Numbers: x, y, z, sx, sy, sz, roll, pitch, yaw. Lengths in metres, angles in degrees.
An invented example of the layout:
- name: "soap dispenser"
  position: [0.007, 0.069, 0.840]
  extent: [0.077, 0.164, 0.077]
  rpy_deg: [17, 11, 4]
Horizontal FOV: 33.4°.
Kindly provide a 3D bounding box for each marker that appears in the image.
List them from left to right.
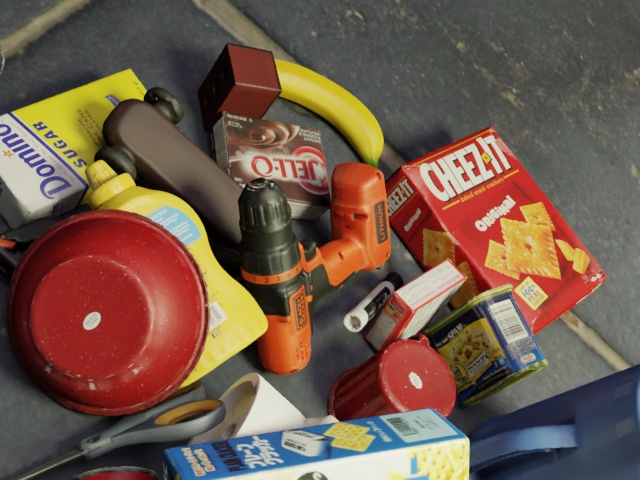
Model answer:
- name: "marker"
  position: [0.053, 0.057, 1.012]
  extent: [0.020, 0.020, 0.121]
  rpy_deg: [47, 29, 3]

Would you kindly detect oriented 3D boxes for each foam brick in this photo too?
- name: "foam brick"
  position: [-0.080, -0.146, 1.046]
  extent: [0.051, 0.078, 0.053]
  rpy_deg: [4, 57, -30]

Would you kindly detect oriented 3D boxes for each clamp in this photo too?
- name: "clamp"
  position: [-0.191, 0.016, 0.894]
  extent: [0.171, 0.039, 0.120]
  rpy_deg: [23, 44, -27]

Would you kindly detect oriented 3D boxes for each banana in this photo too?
- name: "banana"
  position: [-0.004, -0.143, 1.119]
  extent: [0.197, 0.037, 0.069]
  rpy_deg: [34, 47, -9]

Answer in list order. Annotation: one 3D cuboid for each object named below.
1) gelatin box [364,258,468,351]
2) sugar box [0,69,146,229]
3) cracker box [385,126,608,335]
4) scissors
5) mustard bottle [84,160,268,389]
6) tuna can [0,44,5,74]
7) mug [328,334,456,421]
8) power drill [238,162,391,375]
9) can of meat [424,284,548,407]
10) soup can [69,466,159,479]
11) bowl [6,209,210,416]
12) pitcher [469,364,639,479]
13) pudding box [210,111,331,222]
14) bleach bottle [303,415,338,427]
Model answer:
- name: "gelatin box"
  position: [0.091, 0.063, 1.015]
  extent: [0.030, 0.073, 0.089]
  rpy_deg: [46, 47, 17]
- name: "sugar box"
  position: [-0.215, -0.082, 0.938]
  extent: [0.175, 0.048, 0.093]
  rpy_deg: [-31, 80, -43]
- name: "cracker box"
  position: [0.182, -0.003, 1.121]
  extent: [0.163, 0.072, 0.214]
  rpy_deg: [-26, 76, -41]
- name: "scissors"
  position: [-0.153, 0.155, 0.800]
  extent: [0.201, 0.096, 0.016]
  rpy_deg: [-27, 110, -44]
- name: "mustard bottle"
  position: [-0.131, 0.019, 0.866]
  extent: [0.096, 0.058, 0.191]
  rpy_deg: [-33, 90, -21]
- name: "tuna can"
  position: [-0.321, -0.155, 0.927]
  extent: [0.086, 0.034, 0.086]
  rpy_deg: [16, 53, -23]
- name: "mug"
  position: [0.071, 0.132, 0.953]
  extent: [0.093, 0.082, 0.117]
  rpy_deg: [36, 48, -7]
- name: "power drill"
  position: [-0.006, 0.001, 0.949]
  extent: [0.057, 0.184, 0.187]
  rpy_deg: [14, 35, 29]
- name: "can of meat"
  position: [0.158, 0.102, 1.017]
  extent: [0.057, 0.102, 0.084]
  rpy_deg: [-13, 70, -37]
- name: "soup can"
  position: [-0.147, 0.222, 0.764]
  extent: [0.068, 0.069, 0.102]
  rpy_deg: [8, 57, -28]
- name: "bowl"
  position: [-0.166, 0.057, 0.806]
  extent: [0.162, 0.055, 0.162]
  rpy_deg: [0, 90, 3]
- name: "pitcher"
  position: [0.228, 0.183, 0.911]
  extent: [0.145, 0.243, 0.149]
  rpy_deg: [50, 54, 3]
- name: "pudding box"
  position: [-0.048, -0.070, 1.041]
  extent: [0.113, 0.039, 0.090]
  rpy_deg: [7, 59, -28]
- name: "bleach bottle"
  position: [0.065, 0.223, 0.903]
  extent: [0.251, 0.068, 0.102]
  rpy_deg: [38, 35, 1]
